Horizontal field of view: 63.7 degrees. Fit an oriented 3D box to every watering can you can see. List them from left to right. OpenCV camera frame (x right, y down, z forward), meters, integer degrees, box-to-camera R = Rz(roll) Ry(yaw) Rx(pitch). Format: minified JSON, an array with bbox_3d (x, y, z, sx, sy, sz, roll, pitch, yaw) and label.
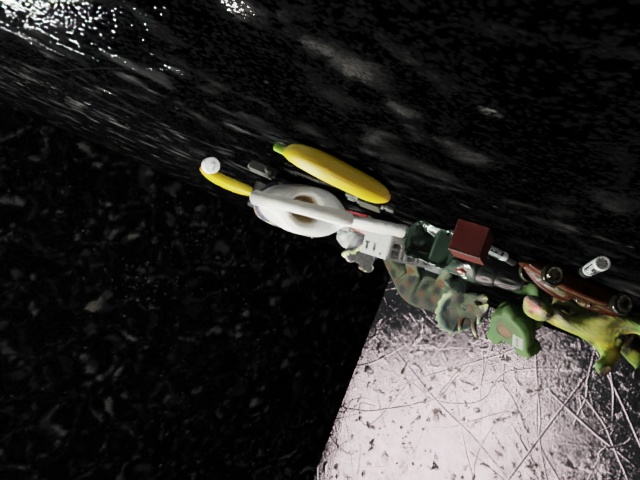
[{"bbox_3d":[0.003,-0.055,1.093,0.346,0.104,0.225,12,-177,-28],"label":"watering can"}]

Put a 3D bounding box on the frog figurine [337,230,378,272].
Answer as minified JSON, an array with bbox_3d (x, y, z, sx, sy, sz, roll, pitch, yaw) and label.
[{"bbox_3d":[0.117,-0.001,1.540,0.137,0.120,0.163,14,-145,-18],"label":"frog figurine"}]

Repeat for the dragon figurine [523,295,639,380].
[{"bbox_3d":[0.581,0.161,1.033,0.409,0.120,0.247,9,-160,-22],"label":"dragon figurine"}]
